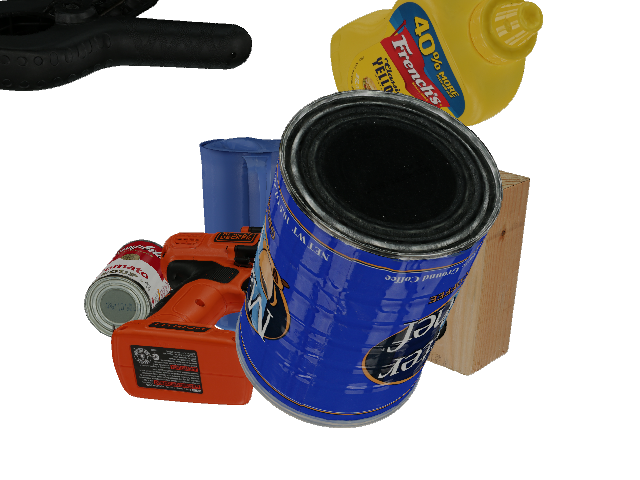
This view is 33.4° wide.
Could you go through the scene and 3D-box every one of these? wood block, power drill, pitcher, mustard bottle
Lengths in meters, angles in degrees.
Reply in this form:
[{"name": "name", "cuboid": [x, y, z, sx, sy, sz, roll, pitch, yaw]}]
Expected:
[{"name": "wood block", "cuboid": [0.159, 0.028, 1.166, 0.090, 0.206, 0.090, 18, 24, 35]}, {"name": "power drill", "cuboid": [-0.057, 0.049, 0.795, 0.185, 0.057, 0.187, 0, 25, 17]}, {"name": "pitcher", "cuboid": [-0.086, -0.007, 1.355, 0.145, 0.243, 0.148, 10, 16, 36]}, {"name": "mustard bottle", "cuboid": [0.078, -0.118, 0.688, 0.058, 0.096, 0.192, -27, 7, -25]}]

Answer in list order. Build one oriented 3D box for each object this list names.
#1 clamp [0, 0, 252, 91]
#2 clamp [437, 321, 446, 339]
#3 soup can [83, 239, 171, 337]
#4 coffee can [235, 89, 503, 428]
[{"name": "clamp", "cuboid": [-0.137, -0.120, 0.602, 0.171, 0.039, 0.120, -9, 30, -25]}, {"name": "clamp", "cuboid": [0.072, 0.018, 0.977, 0.165, 0.036, 0.209, 23, 35, 23]}, {"name": "soup can", "cuboid": [-0.187, 0.048, 1.057, 0.068, 0.068, 0.102, 0, 19, 7]}, {"name": "coffee can", "cuboid": [0.018, 0.012, 0.523, 0.102, 0.103, 0.140, 0, -40, -15]}]
